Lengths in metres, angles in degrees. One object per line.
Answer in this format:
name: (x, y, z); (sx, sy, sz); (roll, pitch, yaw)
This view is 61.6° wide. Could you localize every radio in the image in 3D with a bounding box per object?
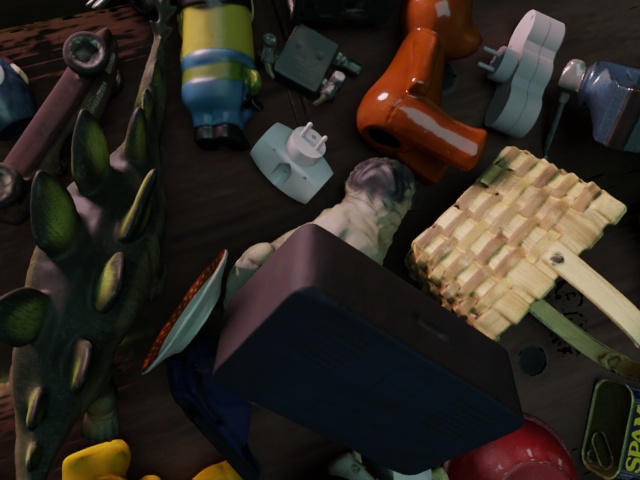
radio: (0.038, 0.099, 0.429); (0.229, 0.073, 0.131); (34, 123, -22)

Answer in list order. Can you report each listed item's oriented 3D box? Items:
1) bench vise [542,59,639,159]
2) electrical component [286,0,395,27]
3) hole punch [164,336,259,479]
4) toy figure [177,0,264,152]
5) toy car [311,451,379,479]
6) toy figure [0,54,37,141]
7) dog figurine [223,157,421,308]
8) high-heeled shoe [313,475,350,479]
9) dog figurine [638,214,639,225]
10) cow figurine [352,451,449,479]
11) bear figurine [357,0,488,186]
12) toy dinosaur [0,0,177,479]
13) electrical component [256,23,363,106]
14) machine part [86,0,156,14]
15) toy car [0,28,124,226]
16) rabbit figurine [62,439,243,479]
bench vise: (0.378, -0.162, 0.572); (0.224, 0.128, 0.240); (14, 42, 29)
electrical component: (0.027, -0.282, 0.551); (0.134, 0.058, 0.115); (-6, 74, -11)
hole punch: (-0.075, 0.135, 0.490); (0.092, 0.142, 0.115); (-41, 107, -7)
toy figure: (-0.098, -0.180, 0.523); (0.082, 0.089, 0.180); (0, 84, -17)
toy car: (-0.015, 0.291, 0.505); (0.074, 0.056, 0.201); (40, 98, 15)
toy figure: (-0.326, -0.167, 0.505); (0.154, 0.058, 0.064); (54, 42, -1)
dog figurine: (0.002, 0.001, 0.540); (0.173, 0.121, 0.190); (3, 46, 24)
high-heeled shoe: (-0.028, 0.311, 0.430); (0.145, 0.086, 0.248); (10, 81, 21)
dog figurine: (0.421, 0.032, 0.551); (0.108, 0.192, 0.219); (-24, 106, -3)
cow figurine: (0.085, 0.250, 0.535); (0.098, 0.068, 0.167); (-7, 84, -4)
bear figurine: (0.119, -0.173, 0.545); (0.132, 0.120, 0.196); (30, 77, -9)
toy dinosaur: (-0.176, 0.003, 0.443); (0.105, 0.198, 0.471); (10, 64, -16)
electrical component: (-0.014, -0.182, 0.558); (0.102, 0.045, 0.078); (33, 84, -5)
machine part: (-0.140, -0.310, 0.531); (0.079, 0.079, 0.243); (42, 82, -4)
toy car: (-0.239, -0.102, 0.497); (0.053, 0.089, 0.202); (31, 81, -6)
rabbit figurine: (-0.137, 0.262, 0.481); (0.173, 0.122, 0.162); (-7, 91, -28)
